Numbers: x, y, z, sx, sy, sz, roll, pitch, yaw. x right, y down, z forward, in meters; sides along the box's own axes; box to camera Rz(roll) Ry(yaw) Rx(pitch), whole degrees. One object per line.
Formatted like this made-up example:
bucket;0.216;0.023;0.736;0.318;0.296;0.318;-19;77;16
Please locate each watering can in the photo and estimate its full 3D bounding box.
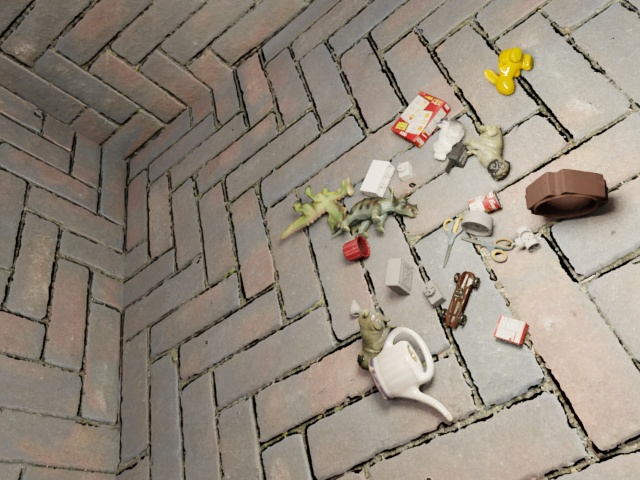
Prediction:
watering can;0.289;0.467;1.721;0.222;0.355;0.103;-34;-36;21

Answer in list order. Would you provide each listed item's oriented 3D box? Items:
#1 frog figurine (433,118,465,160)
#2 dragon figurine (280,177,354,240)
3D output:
frog figurine;0.515;-0.399;2.061;0.123;0.159;0.137;0;0;-22
dragon figurine;0.007;-0.117;2.320;0.246;0.410;0.121;35;1;38
